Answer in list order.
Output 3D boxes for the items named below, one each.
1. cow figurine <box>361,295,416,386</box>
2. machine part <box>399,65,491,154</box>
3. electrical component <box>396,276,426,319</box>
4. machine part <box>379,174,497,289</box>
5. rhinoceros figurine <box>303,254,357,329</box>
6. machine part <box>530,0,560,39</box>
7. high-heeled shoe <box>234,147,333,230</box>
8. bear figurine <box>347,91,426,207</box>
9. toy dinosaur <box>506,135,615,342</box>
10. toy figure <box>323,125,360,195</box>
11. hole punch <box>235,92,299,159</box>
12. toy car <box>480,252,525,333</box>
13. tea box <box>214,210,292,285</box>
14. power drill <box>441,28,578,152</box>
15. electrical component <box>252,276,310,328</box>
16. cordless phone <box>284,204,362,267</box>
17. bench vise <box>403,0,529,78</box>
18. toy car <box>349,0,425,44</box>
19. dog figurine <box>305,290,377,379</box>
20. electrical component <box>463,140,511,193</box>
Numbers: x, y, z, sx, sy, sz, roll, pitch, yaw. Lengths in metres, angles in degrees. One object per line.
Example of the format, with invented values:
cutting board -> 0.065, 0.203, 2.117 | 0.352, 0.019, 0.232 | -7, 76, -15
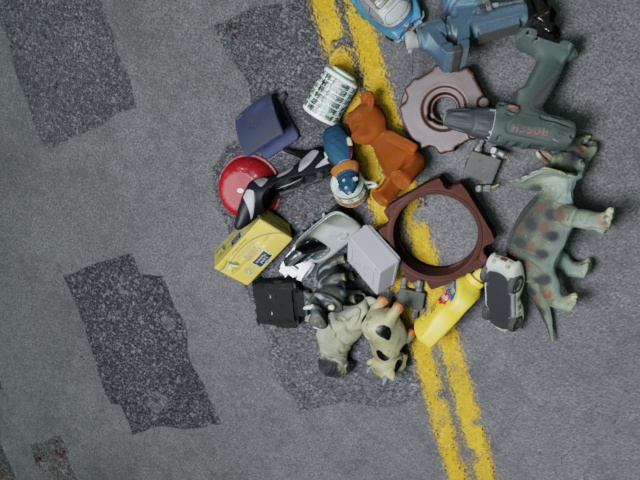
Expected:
cow figurine -> 0.144, 0.226, 1.162 | 0.086, 0.127, 0.194 | 29, 154, 46
machine part -> 0.245, -0.257, 1.056 | 0.180, 0.056, 0.179 | 4, 103, 19
electrical component -> 0.198, 0.127, 1.181 | 0.063, 0.021, 0.094 | 10, 107, 16
machine part -> 0.239, -0.016, 1.099 | 0.201, 0.087, 0.201 | -30, 93, 24
rhinoceros figurine -> 0.016, 0.109, 1.148 | 0.112, 0.190, 0.073 | -15, 121, 18
machine part -> 0.391, -0.428, 0.960 | 0.039, 0.084, 0.139 | -28, 82, 40
high-heeled shoe -> -0.065, -0.100, 1.135 | 0.145, 0.086, 0.248 | 25, 74, 19
bear figurine -> 0.117, -0.187, 1.076 | 0.196, 0.132, 0.120 | 46, 147, -4
toy dinosaur -> 0.431, 0.002, 1.030 | 0.192, 0.131, 0.404 | 26, 117, 27
toy figure -> 0.048, -0.160, 1.095 | 0.064, 0.058, 0.154 | -45, 57, 56
hole punch -> -0.124, -0.245, 1.165 | 0.142, 0.092, 0.115 | -30, 89, 26
toy car -> 0.364, 0.110, 1.065 | 0.074, 0.056, 0.201 | 25, 145, 39
tea box -> -0.154, 0.012, 1.225 | 0.098, 0.068, 0.169 | 30, 115, -29
power drill -> 0.356, -0.266, 0.962 | 0.232, 0.086, 0.207 | 20, 82, 6
electrical component -> -0.087, 0.144, 1.261 | 0.134, 0.058, 0.114 | -2, 104, 19
cordless phone -> -0.001, -0.003, 1.129 | 0.146, 0.184, 0.089 | -38, 85, 22
bench vise -> 0.244, -0.425, 0.970 | 0.224, 0.128, 0.240 | -17, 72, 15
toy car -> 0.120, -0.458, 1.024 | 0.109, 0.103, 0.161 | -38, 87, 23
dog figurine -> 0.065, 0.220, 1.218 | 0.172, 0.121, 0.190 | -9, 114, 23
electrical component -> 0.327, -0.145, 1.060 | 0.078, 0.045, 0.102 | 27, 110, 9
